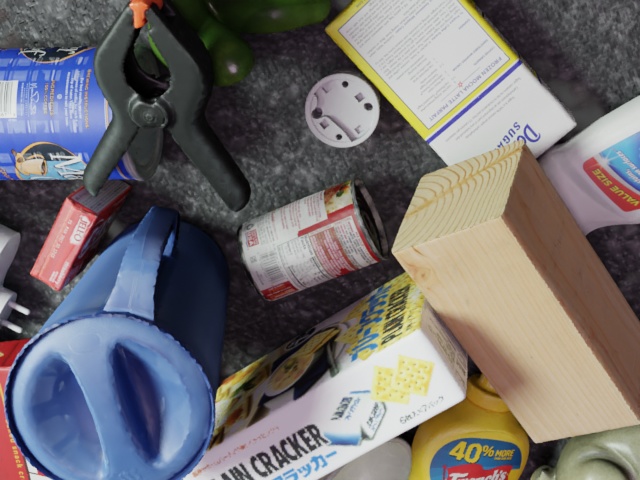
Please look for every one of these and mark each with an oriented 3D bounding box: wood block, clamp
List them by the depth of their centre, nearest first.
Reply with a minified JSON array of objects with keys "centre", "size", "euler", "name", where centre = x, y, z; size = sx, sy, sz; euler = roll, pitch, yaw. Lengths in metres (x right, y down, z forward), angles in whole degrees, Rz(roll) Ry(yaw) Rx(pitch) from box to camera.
[{"centre":[-0.118,-0.088,0.715],"size":[0.120,0.039,0.171],"euler":[-4,127,8],"name":"clamp"},{"centre":[0.153,0.042,0.776],"size":[0.091,0.090,0.206],"euler":[-19,120,36],"name":"wood block"}]

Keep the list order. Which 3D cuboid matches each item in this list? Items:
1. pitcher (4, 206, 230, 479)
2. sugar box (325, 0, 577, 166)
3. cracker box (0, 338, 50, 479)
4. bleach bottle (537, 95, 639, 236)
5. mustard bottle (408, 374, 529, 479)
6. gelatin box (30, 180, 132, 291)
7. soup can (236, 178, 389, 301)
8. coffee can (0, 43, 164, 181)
[{"centre":[-0.127,0.060,0.772],"size":[0.149,0.243,0.145],"euler":[-32,106,11],"name":"pitcher"},{"centre":[0.097,-0.124,0.790],"size":[0.093,0.048,0.176],"euler":[-40,102,18],"name":"sugar box"},{"centre":[-0.276,0.170,0.866],"size":[0.214,0.072,0.164],"euler":[-6,107,9],"name":"cracker box"},{"centre":[0.252,-0.058,0.780],"size":[0.251,0.068,0.102],"euler":[-29,105,19],"name":"bleach bottle"},{"centre":[0.120,0.185,0.877],"size":[0.096,0.058,0.192],"euler":[10,109,-16],"name":"mustard bottle"},{"centre":[-0.187,-0.008,0.844],"size":[0.030,0.089,0.073],"euler":[30,109,-3],"name":"gelatin box"},{"centre":[-0.005,0.001,0.833],"size":[0.102,0.068,0.068],"euler":[-21,104,15],"name":"soup can"},{"centre":[-0.200,-0.096,0.811],"size":[0.140,0.102,0.103],"euler":[0,108,8],"name":"coffee can"}]
